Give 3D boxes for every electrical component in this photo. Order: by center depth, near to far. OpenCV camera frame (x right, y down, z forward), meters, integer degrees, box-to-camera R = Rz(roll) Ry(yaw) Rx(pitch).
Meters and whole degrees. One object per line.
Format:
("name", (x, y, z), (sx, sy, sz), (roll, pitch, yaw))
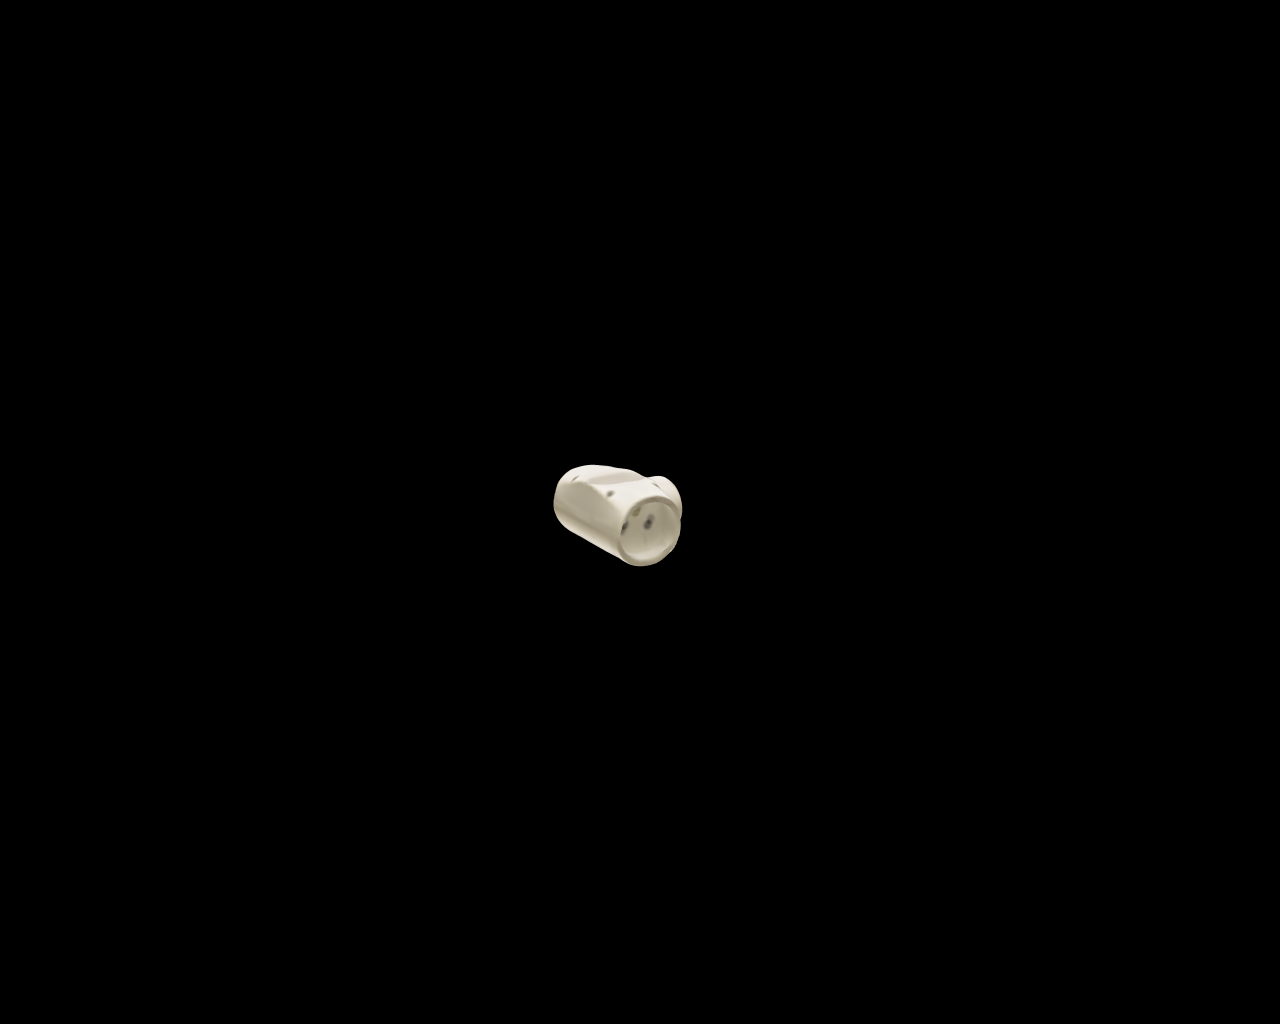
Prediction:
("electrical component", (0.001, -0.003, 0.650), (0.079, 0.043, 0.077), (-11, 21, -30))
